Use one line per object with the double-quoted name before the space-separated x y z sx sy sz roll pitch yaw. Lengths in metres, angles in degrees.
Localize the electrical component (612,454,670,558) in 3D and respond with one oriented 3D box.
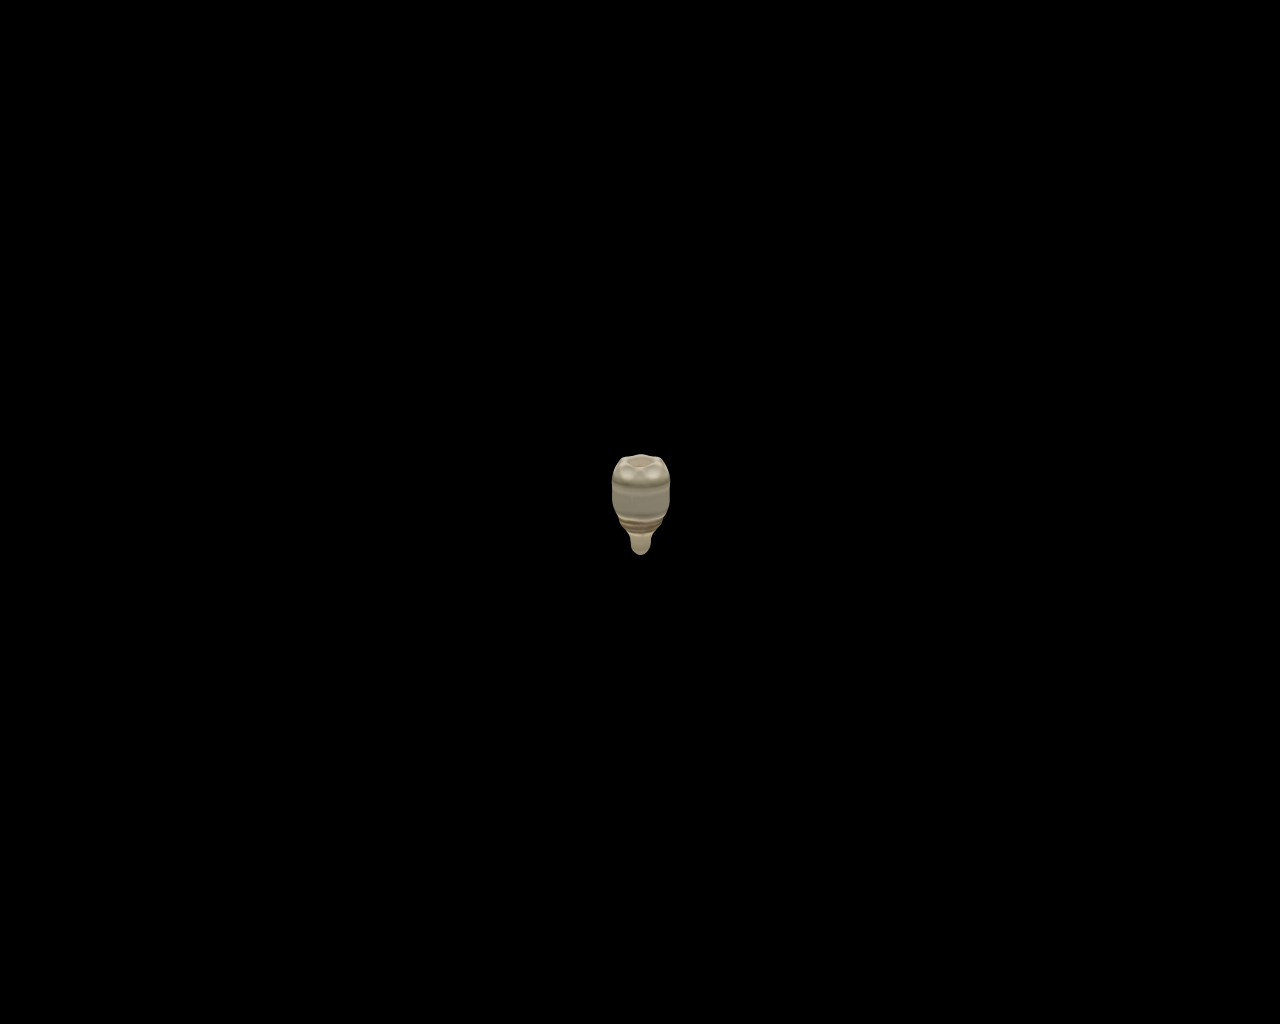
"electrical component" 0.001 -0.003 0.650 0.035 0.061 0.035 0 19 0
